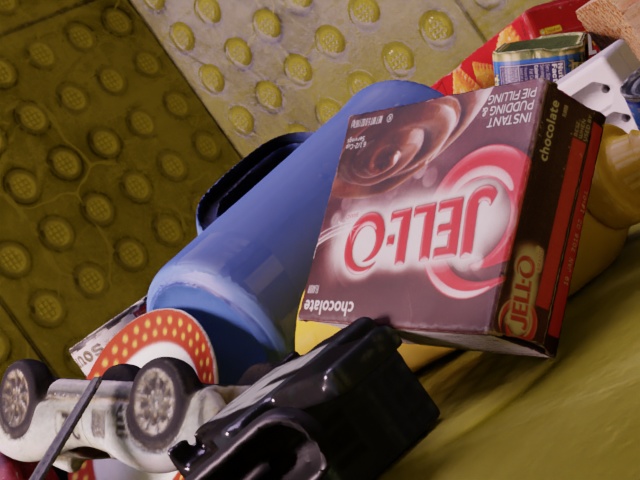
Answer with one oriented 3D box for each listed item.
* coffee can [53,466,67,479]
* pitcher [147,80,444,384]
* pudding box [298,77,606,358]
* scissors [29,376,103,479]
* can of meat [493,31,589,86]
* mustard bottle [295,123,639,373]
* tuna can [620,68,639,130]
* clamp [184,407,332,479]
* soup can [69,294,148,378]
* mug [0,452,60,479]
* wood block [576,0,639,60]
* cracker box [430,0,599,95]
[{"bbox_3d":[-0.229,0.181,0.680,0.140,0.103,0.103,-35,2,6],"label":"coffee can"},{"bbox_3d":[-0.005,0.001,0.690,0.149,0.145,0.242,-33,6,47],"label":"pitcher"},{"bbox_3d":[0.046,-0.006,0.398,0.114,0.039,0.090,-4,68,57],"label":"pudding box"},{"bbox_3d":[-0.130,0.133,0.394,0.201,0.016,0.096,-60,10,-20],"label":"scissors"},{"bbox_3d":[0.137,-0.078,0.643,0.057,0.084,0.102,-4,14,17],"label":"can of meat"},{"bbox_3d":[0.071,0.002,0.458,0.192,0.058,0.096,-32,21,44],"label":"mustard bottle"},{"bbox_3d":[0.179,-0.069,0.467,0.086,0.034,0.086,-26,13,6],"label":"tuna can"},{"bbox_3d":[-0.076,0.123,0.351,0.164,0.036,0.210,-46,4,-19],"label":"clamp"},{"bbox_3d":[-0.112,0.096,0.720,0.068,0.102,0.068,-35,3,2],"label":"soup can"},{"bbox_3d":[-0.184,0.151,0.568,0.081,0.117,0.093,-31,32,-4],"label":"mug"},{"bbox_3d":[0.265,-0.160,0.614,0.206,0.090,0.091,-35,2,5],"label":"wood block"},{"bbox_3d":[0.192,-0.133,0.832,0.164,0.072,0.214,-17,-2,-16],"label":"cracker box"}]
